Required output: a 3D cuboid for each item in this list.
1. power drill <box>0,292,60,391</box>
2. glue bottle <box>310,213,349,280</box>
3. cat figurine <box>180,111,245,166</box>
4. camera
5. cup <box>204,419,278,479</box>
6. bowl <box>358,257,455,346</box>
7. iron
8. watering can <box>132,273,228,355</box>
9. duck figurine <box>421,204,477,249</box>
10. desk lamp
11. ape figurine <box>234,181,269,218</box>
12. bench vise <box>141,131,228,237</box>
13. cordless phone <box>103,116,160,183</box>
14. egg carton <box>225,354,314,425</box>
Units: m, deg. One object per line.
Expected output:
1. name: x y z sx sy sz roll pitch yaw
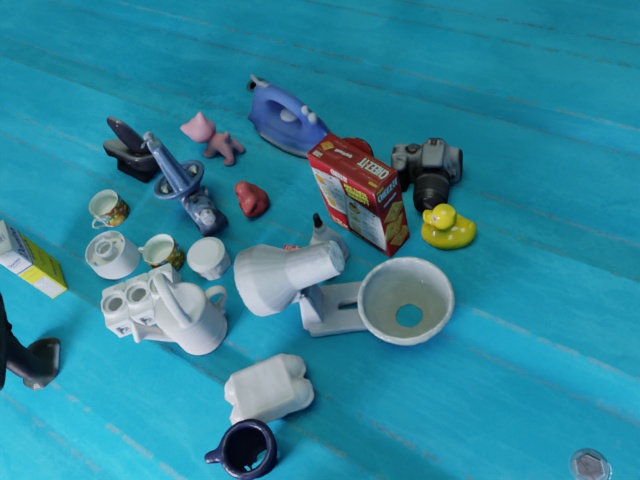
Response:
1. power drill: -0.583 0.190 1.075 0.075 0.209 0.229 -17 55 4
2. glue bottle: 0.010 0.004 1.059 0.037 0.173 0.078 22 66 26
3. cat figurine: -0.251 -0.242 1.320 0.127 0.118 0.067 20 65 25
4. camera: 0.206 -0.127 1.135 0.143 0.101 0.137 3 59 17
5. cup: -0.117 0.348 0.920 0.117 0.095 0.091 -15 55 5
6. bowl: 0.153 0.117 1.009 0.167 0.075 0.167 -7 57 11
7. iron: -0.058 -0.278 1.277 0.257 0.142 0.119 33 71 30
8. watering can: -0.253 0.132 1.033 0.100 0.194 0.173 31 70 29
9. duck figurine: 0.240 -0.033 1.075 0.104 0.086 0.077 8 61 19
10. desk lamp: -0.022 0.079 0.995 0.203 0.214 0.118 -9 56 9
11. ape figurine: -0.153 -0.094 1.214 0.076 0.092 0.078 -2 58 14
12. bench vise: -0.275 -0.124 1.188 0.206 0.220 0.122 27 69 28
13. cordless phone: -0.450 -0.233 1.325 0.147 0.185 0.094 20 65 25
14. egg carton: -0.088 0.261 0.983 0.150 0.069 0.107 -23 55 -1
